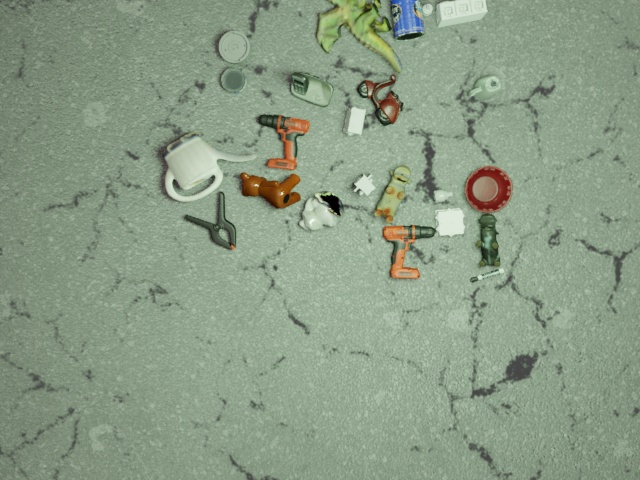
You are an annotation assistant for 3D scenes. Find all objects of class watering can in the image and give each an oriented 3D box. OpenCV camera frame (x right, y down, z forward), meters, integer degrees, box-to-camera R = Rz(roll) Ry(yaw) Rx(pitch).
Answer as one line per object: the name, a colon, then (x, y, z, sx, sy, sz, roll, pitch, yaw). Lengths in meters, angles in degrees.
watering can: (-0.411, -0.282, 1.816, 0.346, 0.104, 0.224, -31, 92, 7)

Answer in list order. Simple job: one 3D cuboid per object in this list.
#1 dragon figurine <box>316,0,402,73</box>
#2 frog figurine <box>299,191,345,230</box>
dragon figurine: (0.107, -0.726, 1.769, 0.241, 0.123, 0.410, -20, 92, 23)
frog figurine: (0.006, -0.092, 1.823, 0.137, 0.125, 0.156, 32, 133, -8)
